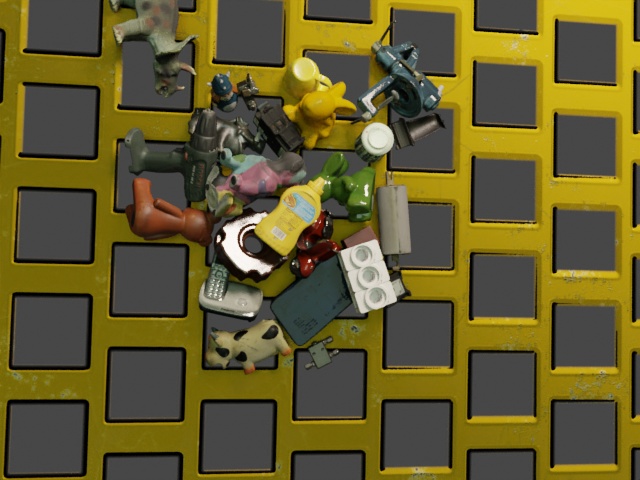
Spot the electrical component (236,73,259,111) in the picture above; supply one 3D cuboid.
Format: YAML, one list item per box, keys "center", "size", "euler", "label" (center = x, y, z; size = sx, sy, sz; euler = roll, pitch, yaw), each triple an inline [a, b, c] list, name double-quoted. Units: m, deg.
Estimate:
- center: [-0.169, -0.355, 1.286]
  size: [0.045, 0.102, 0.078]
  euler: [-27, 114, 1]
  label: "electrical component"

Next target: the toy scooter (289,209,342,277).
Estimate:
- center: [-0.003, -0.004, 1.252]
  size: [0.075, 0.135, 0.184]
  euler: [31, 57, -37]
  label: "toy scooter"

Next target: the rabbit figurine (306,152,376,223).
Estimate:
- center: [0.044, -0.129, 1.292]
  size: [0.170, 0.121, 0.159]
  euler: [5, 84, 9]
  label: "rabbit figurine"

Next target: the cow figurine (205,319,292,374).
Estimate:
- center: [-0.180, 0.245, 1.270]
  size: [0.195, 0.085, 0.127]
  euler: [-24, 97, -4]
  label: "cow figurine"

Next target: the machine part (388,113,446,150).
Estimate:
- center: [0.246, -0.281, 1.353]
  size: [0.139, 0.039, 0.084]
  euler: [-18, 85, -4]
  label: "machine part"

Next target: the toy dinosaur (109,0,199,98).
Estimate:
- center: [-0.397, -0.550, 1.262]
  size: [0.192, 0.131, 0.404]
  euler: [-9, 85, -18]
  label: "toy dinosaur"

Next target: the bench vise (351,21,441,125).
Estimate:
- center: [0.169, -0.371, 1.293]
  size: [0.240, 0.129, 0.223]
  euler: [-41, 97, -21]
  label: "bench vise"

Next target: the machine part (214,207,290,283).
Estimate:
- center: [-0.157, 0.010, 1.261]
  size: [0.179, 0.056, 0.179]
  euler: [8, 66, -20]
  label: "machine part"

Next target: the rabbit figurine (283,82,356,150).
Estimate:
- center: [0.002, -0.298, 1.261]
  size: [0.162, 0.173, 0.122]
  euler: [-23, 87, -2]
  label: "rabbit figurine"

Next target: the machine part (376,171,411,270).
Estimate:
- center: [0.181, -0.047, 1.319]
  size: [0.079, 0.079, 0.243]
  euler: [-5, 88, -6]
  label: "machine part"

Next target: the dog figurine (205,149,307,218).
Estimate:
- center: [-0.134, -0.130, 1.241]
  size: [0.219, 0.191, 0.108]
  euler: [-1, 53, -38]
  label: "dog figurine"

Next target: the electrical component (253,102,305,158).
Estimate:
- center: [-0.102, -0.260, 1.276]
  size: [0.058, 0.115, 0.134]
  euler: [-39, 95, -14]
  label: "electrical component"

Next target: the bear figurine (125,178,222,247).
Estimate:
- center: [-0.342, -0.058, 1.259]
  size: [0.196, 0.120, 0.132]
  euler: [1, 43, -30]
  label: "bear figurine"

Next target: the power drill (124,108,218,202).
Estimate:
- center: [-0.334, -0.205, 1.233]
  size: [0.207, 0.086, 0.231]
  euler: [7, 125, 1]
  label: "power drill"

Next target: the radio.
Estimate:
- center: [-0.005, 0.134, 1.297]
  size: [0.229, 0.073, 0.131]
  euler: [-40, 91, -7]
  label: "radio"

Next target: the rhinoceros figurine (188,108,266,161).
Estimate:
- center: [-0.225, -0.250, 1.291]
  size: [0.190, 0.073, 0.112]
  euler: [26, 75, -3]
  label: "rhinoceros figurine"

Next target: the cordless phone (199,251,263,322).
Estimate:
- center: [-0.200, 0.093, 1.276]
  size: [0.147, 0.088, 0.184]
  euler: [13, 80, -5]
  label: "cordless phone"

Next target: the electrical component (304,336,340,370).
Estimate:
- center: [-0.002, 0.278, 1.317]
  size: [0.094, 0.021, 0.063]
  euler: [-27, 91, -5]
  label: "electrical component"

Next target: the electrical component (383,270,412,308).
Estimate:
- center: [0.157, 0.130, 1.314]
  size: [0.119, 0.048, 0.074]
  euler: [-28, 93, -17]
  label: "electrical component"

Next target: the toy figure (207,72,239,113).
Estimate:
- center: [-0.221, -0.340, 1.248]
  size: [0.058, 0.154, 0.064]
  euler: [32, 84, -2]
  label: "toy figure"
